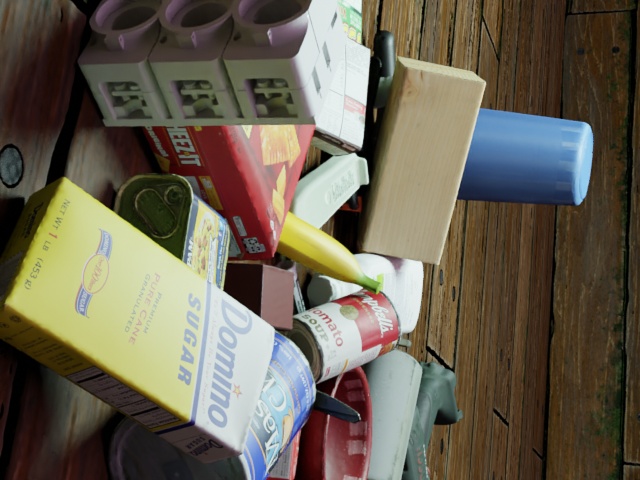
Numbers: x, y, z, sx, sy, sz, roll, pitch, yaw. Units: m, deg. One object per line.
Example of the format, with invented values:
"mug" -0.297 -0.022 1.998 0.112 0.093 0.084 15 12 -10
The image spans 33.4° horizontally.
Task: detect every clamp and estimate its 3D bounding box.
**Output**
"clamp" 0.028 -0.115 1.142 0.120 0.039 0.171 -5 99 -56
"clamp" 0.091 -0.137 1.321 0.164 0.036 0.210 14 79 -70

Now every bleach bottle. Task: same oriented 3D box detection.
"bleach bottle" 0.046 0.054 1.162 0.250 0.068 0.102 15 79 -68

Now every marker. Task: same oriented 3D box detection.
"marker" -0.022 0.073 1.032 0.020 0.020 0.121 -65 149 -50

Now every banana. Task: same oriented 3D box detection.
"banana" -0.018 -0.001 0.965 0.197 0.070 0.037 29 79 -48

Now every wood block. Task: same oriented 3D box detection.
"wood block" 0.108 -0.088 1.181 0.090 0.090 0.206 -95 -163 -73

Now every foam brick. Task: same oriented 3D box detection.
"foam brick" -0.058 0.048 0.878 0.078 0.053 0.051 21 71 -69

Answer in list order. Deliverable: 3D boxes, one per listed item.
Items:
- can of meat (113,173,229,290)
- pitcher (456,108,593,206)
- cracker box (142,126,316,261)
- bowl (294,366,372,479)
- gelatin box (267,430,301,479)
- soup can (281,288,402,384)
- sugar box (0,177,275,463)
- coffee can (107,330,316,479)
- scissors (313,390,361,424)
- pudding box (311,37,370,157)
"can of meat" -0.104 0.015 0.741 0.084 0.057 0.102 44 50 -67
"pitcher" 0.233 -0.112 1.416 0.145 0.243 0.149 73 31 -49
"cracker box" -0.059 -0.115 0.840 0.164 0.072 0.213 71 27 -45
"bowl" 0.005 0.201 1.060 0.162 0.055 0.162 1 90 -71
"gelatin box" -0.033 0.173 0.958 0.073 0.030 0.089 84 10 -80
"soup can" 0.018 0.091 1.013 0.102 0.069 0.068 -18 111 -36
"sugar box" -0.108 0.051 0.631 0.176 0.048 0.093 36 50 -28
"coffee can" -0.073 0.132 0.763 0.140 0.103 0.103 -46 133 -63
"scissors" -0.022 0.140 0.862 0.202 0.016 0.096 39 -64 61
"pudding box" 0.005 -0.148 1.035 0.089 0.039 0.113 20 69 -46
